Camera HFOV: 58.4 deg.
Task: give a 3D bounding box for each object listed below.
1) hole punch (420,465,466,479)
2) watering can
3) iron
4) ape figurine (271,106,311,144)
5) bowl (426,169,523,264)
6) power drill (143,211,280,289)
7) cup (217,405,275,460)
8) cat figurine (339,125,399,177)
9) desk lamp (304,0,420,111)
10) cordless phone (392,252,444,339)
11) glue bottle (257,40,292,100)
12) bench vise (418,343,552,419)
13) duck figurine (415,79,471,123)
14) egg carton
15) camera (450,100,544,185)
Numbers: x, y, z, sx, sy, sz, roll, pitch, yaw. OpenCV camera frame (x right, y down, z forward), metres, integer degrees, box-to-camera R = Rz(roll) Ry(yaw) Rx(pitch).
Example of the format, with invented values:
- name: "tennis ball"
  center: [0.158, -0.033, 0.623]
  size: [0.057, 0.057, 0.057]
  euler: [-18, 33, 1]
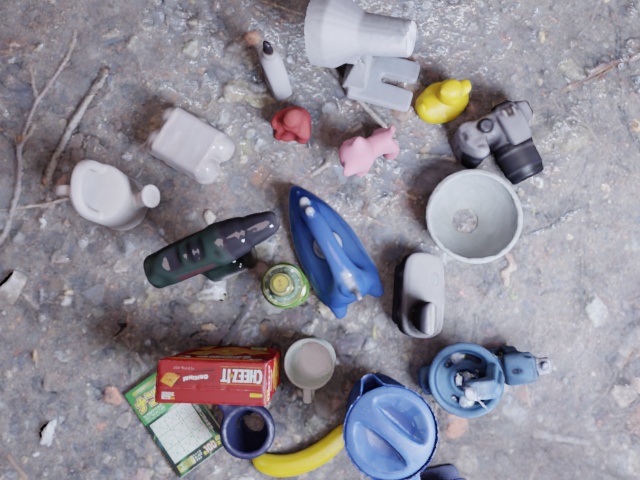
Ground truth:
- name: "hole punch"
  center: [0.203, 0.443, 0.959]
  size: [0.108, 0.091, 0.101]
  euler: [-14, 84, -1]
- name: "watering can"
  center: [-0.362, -0.080, 0.973]
  size: [0.173, 0.194, 0.101]
  euler: [-17, 83, -1]
- name: "iron"
  center: [0.009, 0.004, 0.985]
  size: [0.118, 0.141, 0.258]
  euler: [-30, 84, -2]
- name: "ape figurine"
  center: [-0.048, -0.212, 1.034]
  size: [0.076, 0.092, 0.078]
  euler: [-44, 85, -4]
- name: "bowl"
  center: [0.267, -0.038, 1.019]
  size: [0.167, 0.075, 0.167]
  euler: [0, 84, 1]
- name: "power drill"
  center: [-0.166, 0.017, 0.952]
  size: [0.229, 0.208, 0.075]
  euler: [-22, 84, -1]
- name: "cup"
  center: [-0.128, 0.308, 0.976]
  size: [0.117, 0.095, 0.092]
  euler: [44, 86, 5]
- name: "cat figurine"
  center: [0.082, -0.161, 1.014]
  size: [0.128, 0.118, 0.067]
  euler: [-34, 84, -3]
- name: "desk lamp"
  center: [0.079, -0.327, 0.984]
  size: [0.203, 0.213, 0.118]
  euler: [15, 84, 3]
- name: "cordless phone"
  center: [0.175, 0.091, 0.951]
  size: [0.094, 0.185, 0.148]
  euler: [0, 84, 1]
- name: "glue bottle"
  center: [-0.085, -0.308, 1.004]
  size: [0.037, 0.173, 0.078]
  euler: [-29, 84, -2]
- name: "bench vise"
  center: [0.270, 0.210, 0.919]
  size: [0.207, 0.220, 0.121]
  euler: [-28, 84, -2]
- name: "duck figurine"
  center: [0.226, -0.260, 1.038]
  size: [0.104, 0.086, 0.077]
  euler: [-22, 84, -1]
- name: "egg carton"
  center: [-0.235, -0.173, 1.044]
  size: [0.150, 0.069, 0.107]
  euler: [30, 85, 4]
- name: "camera"
  center: [0.328, -0.166, 1.019]
  size: [0.143, 0.101, 0.137]
  euler: [-26, 84, -2]
